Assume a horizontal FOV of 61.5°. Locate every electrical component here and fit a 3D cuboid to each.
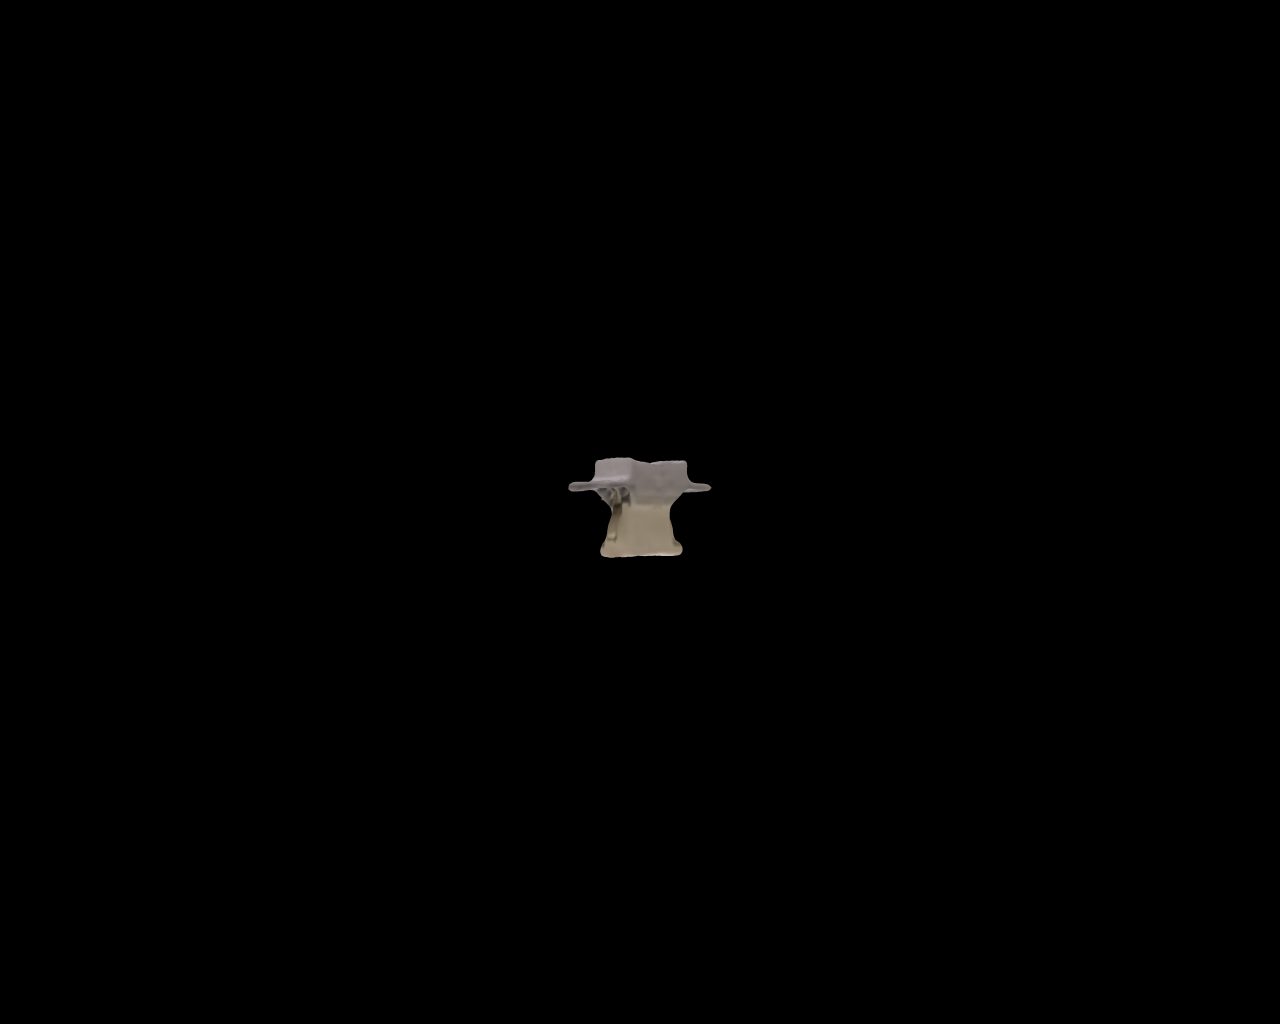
[{"bbox_3d":[0.001,-0.003,0.650,0.081,0.063,0.042,1,-2,-34],"label":"electrical component"}]
